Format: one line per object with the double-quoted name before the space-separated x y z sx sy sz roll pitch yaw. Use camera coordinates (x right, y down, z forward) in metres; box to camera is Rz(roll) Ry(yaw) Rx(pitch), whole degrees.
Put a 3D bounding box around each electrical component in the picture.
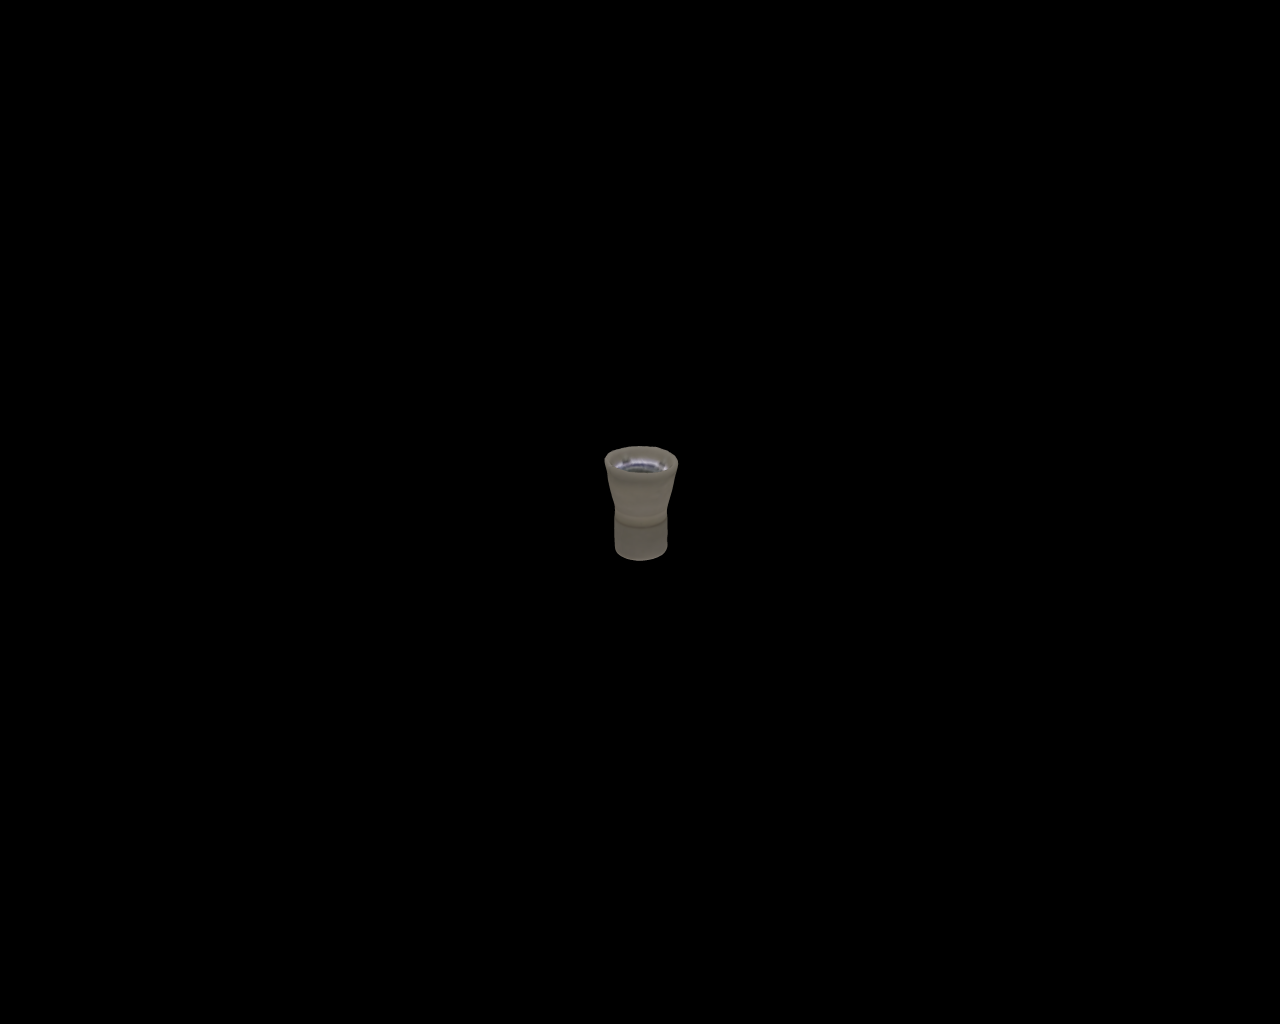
"electrical component" 0.001 -0.003 0.650 0.044 0.065 0.044 0 25 0
